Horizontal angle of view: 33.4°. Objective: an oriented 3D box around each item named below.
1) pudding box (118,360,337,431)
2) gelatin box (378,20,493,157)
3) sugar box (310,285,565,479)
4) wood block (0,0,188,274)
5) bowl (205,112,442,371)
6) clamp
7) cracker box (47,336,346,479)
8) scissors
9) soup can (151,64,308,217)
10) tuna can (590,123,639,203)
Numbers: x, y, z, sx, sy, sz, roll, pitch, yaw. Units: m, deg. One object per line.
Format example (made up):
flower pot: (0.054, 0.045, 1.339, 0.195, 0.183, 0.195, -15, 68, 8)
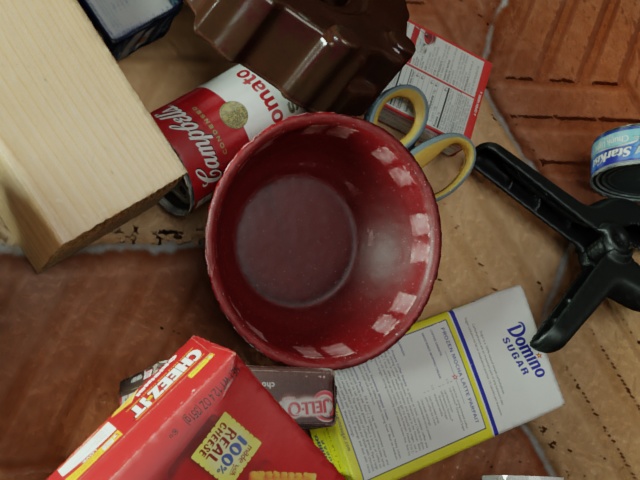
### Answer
pudding box: (-0.058, 0.098, 0.646, 0.113, 0.090, 0.039, 6, 74, -22)
gelatin box: (0.076, -0.113, 0.785, 0.089, 0.030, 0.073, 24, 71, -18)
sugar box: (0.075, 0.100, 0.728, 0.175, 0.048, 0.093, -16, 84, -29)
wood block: (-0.181, -0.095, 0.636, 0.090, 0.090, 0.206, -34, 92, -26)
bowl: (-0.004, 0.001, 0.683, 0.161, 0.055, 0.162, 0, 91, -24)
clamp: (0.205, -0.001, 0.799, 0.209, 0.036, 0.164, -3, 64, -36)
cracker box: (-0.048, 0.184, 0.563, 0.164, 0.072, 0.213, -44, 110, -17)
scissors: (0.017, -0.038, 0.734, 0.201, 0.016, 0.096, -26, 99, -18)
soup can: (-0.065, -0.069, 0.693, 0.102, 0.069, 0.068, -34, 93, -27)
tuna can: (0.251, -0.058, 0.817, 0.086, 0.086, 0.034, 13, 72, -21)
